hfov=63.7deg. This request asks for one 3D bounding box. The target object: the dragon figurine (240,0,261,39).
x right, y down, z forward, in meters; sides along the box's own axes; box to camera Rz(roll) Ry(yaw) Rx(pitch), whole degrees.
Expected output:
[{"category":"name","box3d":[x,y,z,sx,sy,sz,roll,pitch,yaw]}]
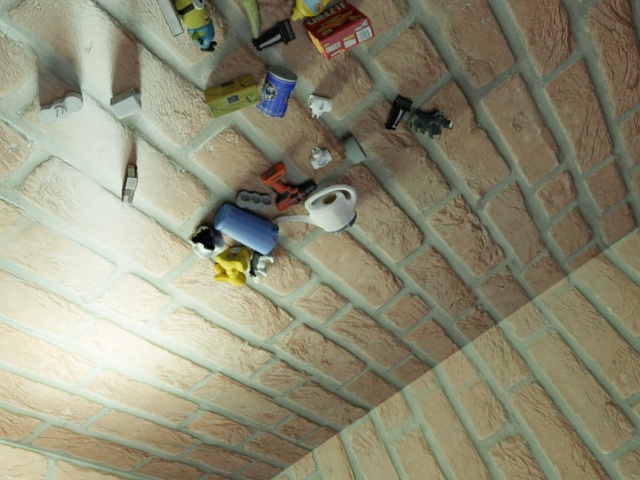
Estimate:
[{"category":"dragon figurine","box3d":[-0.261,-0.795,1.463,0.242,0.125,0.401,10,123,-6]}]

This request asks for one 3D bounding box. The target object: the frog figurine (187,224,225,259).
[{"category":"frog figurine","box3d":[-0.442,0.009,2.029,0.137,0.124,0.157,3,164,0]}]

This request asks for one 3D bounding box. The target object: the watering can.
[{"category":"watering can","box3d":[0.006,-0.106,2.104,0.345,0.106,0.220,-27,132,15]}]
